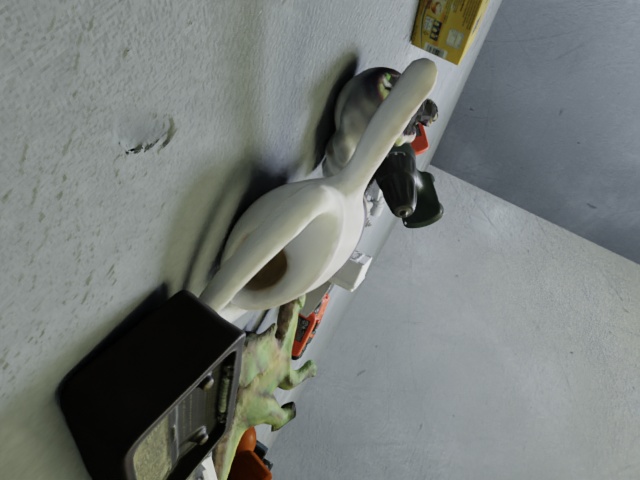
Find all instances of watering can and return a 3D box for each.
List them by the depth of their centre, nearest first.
[{"bbox_3d":[0.002,-0.027,0.535,0.345,0.104,0.225,-46,172,13],"label":"watering can"}]

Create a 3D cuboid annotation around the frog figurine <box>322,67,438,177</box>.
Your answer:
[{"bbox_3d":[0.052,-0.146,0.669,0.158,0.121,0.140,-21,-146,45],"label":"frog figurine"}]

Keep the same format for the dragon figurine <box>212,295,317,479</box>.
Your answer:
[{"bbox_3d":[-0.120,0.234,0.820,0.418,0.123,0.237,-59,152,-31],"label":"dragon figurine"}]
